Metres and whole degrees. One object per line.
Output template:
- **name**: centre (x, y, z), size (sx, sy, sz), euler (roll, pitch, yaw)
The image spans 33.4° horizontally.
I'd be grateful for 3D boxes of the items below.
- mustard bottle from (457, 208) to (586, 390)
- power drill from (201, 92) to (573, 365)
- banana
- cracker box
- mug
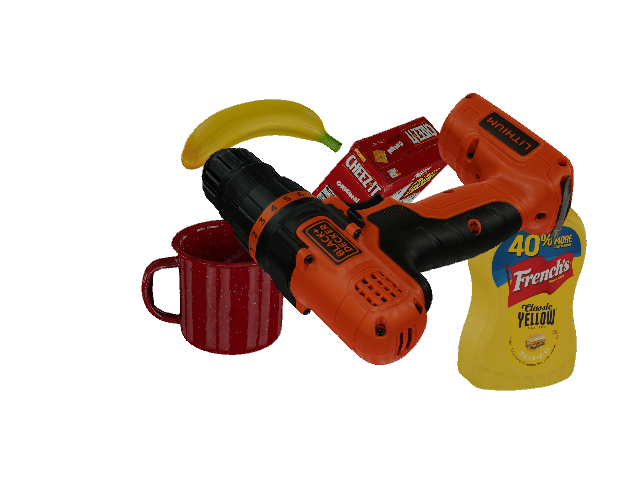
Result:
- **mustard bottle**: centre (0.163, 0.021, 0.848), size (0.096, 0.192, 0.058), euler (-3, 17, -17)
- **power drill**: centre (0.043, -0.024, 0.647), size (0.187, 0.057, 0.185), euler (-28, 53, -25)
- **banana**: centre (-0.067, -0.113, 1.094), size (0.197, 0.037, 0.070), euler (-12, 50, -36)
- **cracker box**: centre (0.040, -0.042, 1.255), size (0.214, 0.072, 0.163), euler (-48, -12, 35)
- **mug**: centre (-0.082, 0.038, 0.840), size (0.117, 0.081, 0.093), euler (-4, 23, -14)
